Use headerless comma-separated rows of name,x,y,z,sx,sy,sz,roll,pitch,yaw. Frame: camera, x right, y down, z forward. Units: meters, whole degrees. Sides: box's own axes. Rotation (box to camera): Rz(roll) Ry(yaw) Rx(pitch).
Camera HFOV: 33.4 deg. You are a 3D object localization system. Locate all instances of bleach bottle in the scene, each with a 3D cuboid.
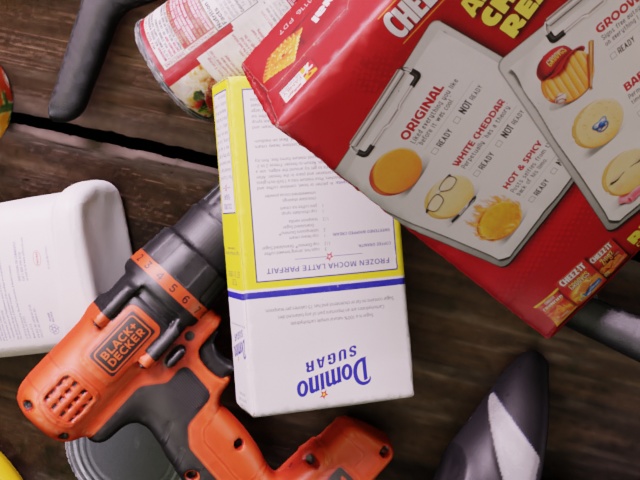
bleach bottle,-0.244,0.027,0.678,0.251,0.068,0.102,-6,99,17

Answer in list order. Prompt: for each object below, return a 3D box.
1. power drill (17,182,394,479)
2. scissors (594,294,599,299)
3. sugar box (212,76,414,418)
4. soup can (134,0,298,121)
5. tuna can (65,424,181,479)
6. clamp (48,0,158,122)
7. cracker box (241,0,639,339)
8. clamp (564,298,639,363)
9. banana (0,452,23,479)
power drill,-0.048,0.081,0.614,0.187,0.057,0.184,45,85,-10
scissors,0.077,-0.037,0.607,0.202,0.016,0.096,19,105,10
sugar box,-0.004,0.001,0.574,0.093,0.048,0.176,-4,94,-17
soup can,-0.043,-0.122,0.593,0.102,0.068,0.068,-32,92,17
tuna can,-0.116,0.127,0.678,0.086,0.033,0.086,3,101,14
clamp,-0.137,-0.167,0.624,0.120,0.039,0.171,44,101,-2
cracker box,0.095,-0.070,0.502,0.164,0.072,0.213,-46,127,11
clamp,0.231,0.057,0.530,0.165,0.036,0.210,-38,61,10
banana,-0.214,0.196,0.715,0.070,0.037,0.198,-19,96,15
